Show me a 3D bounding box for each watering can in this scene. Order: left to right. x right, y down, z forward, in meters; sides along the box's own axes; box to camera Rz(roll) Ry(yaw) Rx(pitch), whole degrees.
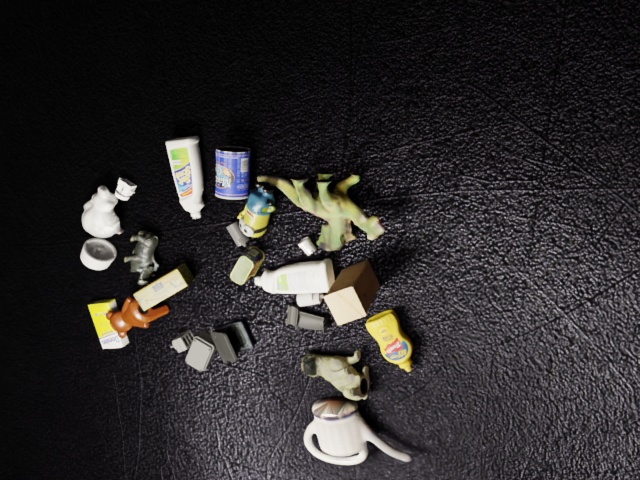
[{"bbox_3d":[0.105,0.609,1.630,0.346,0.222,0.105,-8,12,19],"label":"watering can"}]

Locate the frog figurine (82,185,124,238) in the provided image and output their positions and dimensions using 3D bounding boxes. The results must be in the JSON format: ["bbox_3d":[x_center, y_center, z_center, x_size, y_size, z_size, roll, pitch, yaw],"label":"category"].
[{"bbox_3d":[-0.707,-0.089,1.671,0.139,0.155,0.124,41,48,22],"label":"frog figurine"}]

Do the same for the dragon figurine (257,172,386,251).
[{"bbox_3d":[0.005,-0.075,1.481,0.410,0.239,0.124,6,24,33],"label":"dragon figurine"}]
